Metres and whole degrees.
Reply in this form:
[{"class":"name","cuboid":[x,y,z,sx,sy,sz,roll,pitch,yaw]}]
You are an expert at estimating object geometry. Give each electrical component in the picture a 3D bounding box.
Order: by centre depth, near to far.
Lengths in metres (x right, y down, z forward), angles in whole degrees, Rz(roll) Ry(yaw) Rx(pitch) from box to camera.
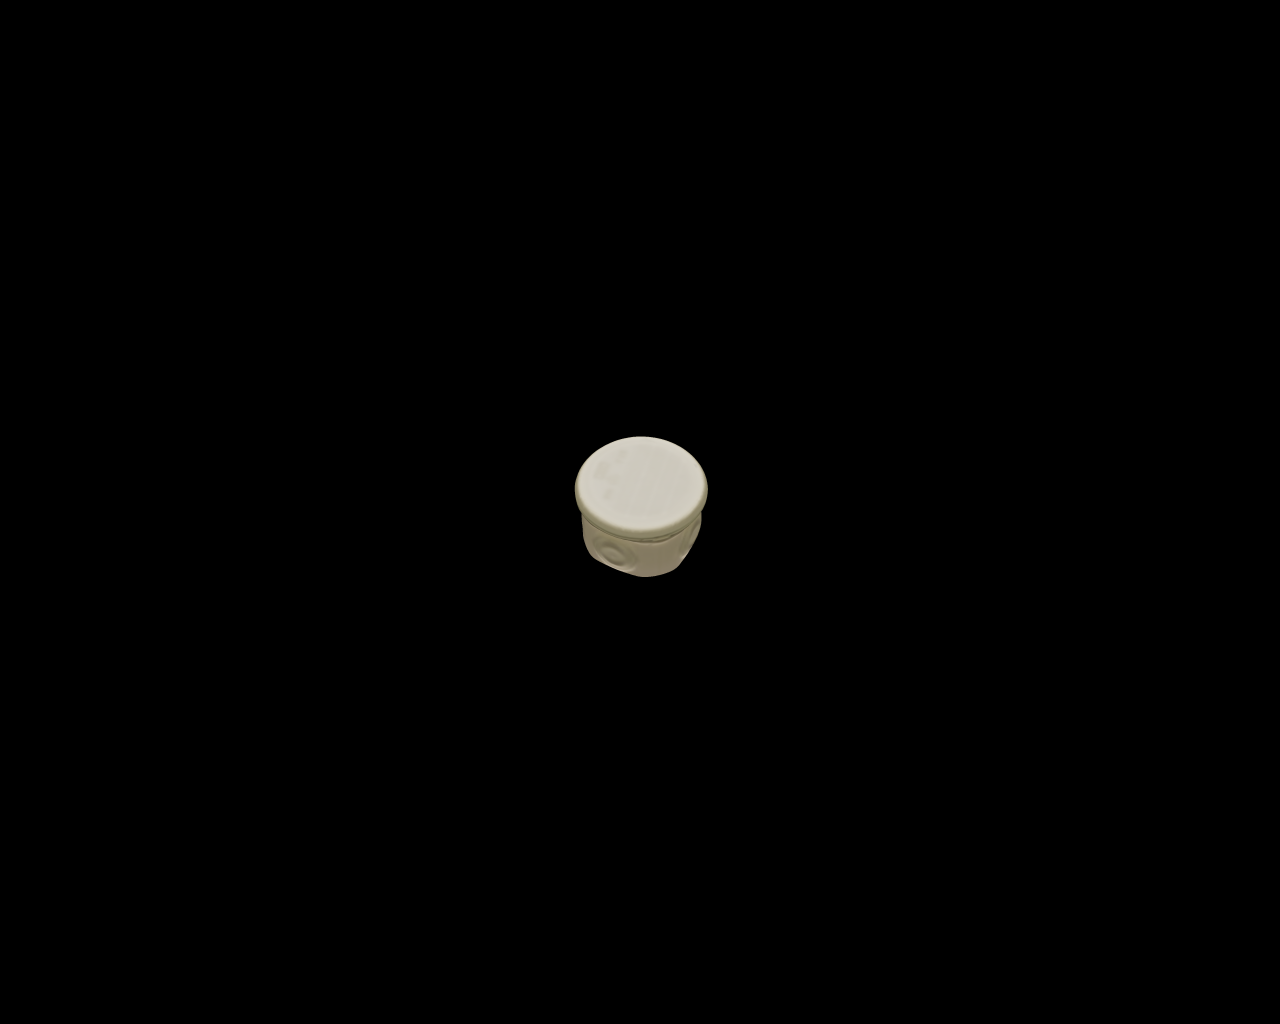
[{"class":"electrical component","cuboid":[0.001,-0.003,0.650,0.080,0.080,0.050,0,-41,0]}]
